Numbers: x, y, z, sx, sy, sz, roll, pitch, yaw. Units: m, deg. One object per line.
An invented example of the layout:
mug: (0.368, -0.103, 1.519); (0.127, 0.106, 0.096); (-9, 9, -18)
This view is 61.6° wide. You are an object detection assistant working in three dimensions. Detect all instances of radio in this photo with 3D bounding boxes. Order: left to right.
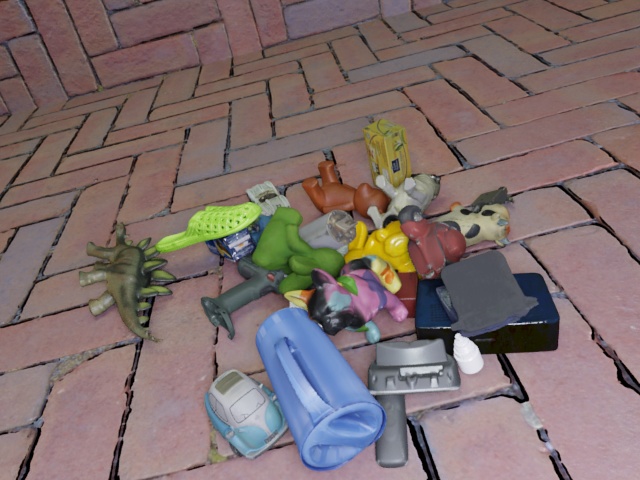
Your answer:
radio: (0.283, 0.127, 0.934); (0.230, 0.073, 0.131); (-4, 35, 12)

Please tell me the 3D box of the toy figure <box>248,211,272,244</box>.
toy figure: (-0.140, -0.020, 1.256); (0.089, 0.082, 0.180); (-30, 22, -9)

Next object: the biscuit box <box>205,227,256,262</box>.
biscuit box: (-0.217, 0.000, 1.250); (0.063, 0.059, 0.203); (-31, 17, -22)

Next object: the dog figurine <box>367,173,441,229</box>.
dog figurine: (0.213, -0.071, 1.237); (0.121, 0.172, 0.190); (23, 15, 35)

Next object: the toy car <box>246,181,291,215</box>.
toy car: (-0.138, -0.104, 1.424); (0.073, 0.056, 0.202); (-25, 36, -14)

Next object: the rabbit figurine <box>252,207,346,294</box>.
rabbit figurine: (-0.034, 0.028, 1.046); (0.170, 0.121, 0.159); (21, 31, 6)

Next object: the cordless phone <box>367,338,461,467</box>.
cordless phone: (0.145, 0.251, 0.823); (0.147, 0.088, 0.184); (-6, 47, 11)

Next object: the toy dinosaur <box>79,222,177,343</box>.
toy dinosaur: (-0.439, 0.088, 1.230); (0.199, 0.104, 0.472); (-16, 39, -9)

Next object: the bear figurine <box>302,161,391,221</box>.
bear figurine: (0.074, -0.112, 1.300); (0.196, 0.131, 0.120); (7, 44, 38)

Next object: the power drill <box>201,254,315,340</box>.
power drill: (-0.126, 0.109, 1.103); (0.207, 0.085, 0.232); (-40, 40, -26)

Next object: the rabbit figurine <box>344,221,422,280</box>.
rabbit figurine: (0.109, 0.028, 1.104); (0.173, 0.121, 0.162); (-32, 41, 8)

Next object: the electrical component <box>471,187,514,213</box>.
electrical component: (0.390, -0.079, 1.211); (0.078, 0.045, 0.102); (-19, 18, 49)

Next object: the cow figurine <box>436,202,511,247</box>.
cow figurine: (0.308, -0.021, 1.120); (0.195, 0.085, 0.127); (-24, 38, -8)

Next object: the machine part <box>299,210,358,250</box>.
machine part: (-0.002, -0.003, 1.151); (0.243, 0.079, 0.079); (-28, 16, 50)

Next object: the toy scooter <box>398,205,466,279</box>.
toy scooter: (0.215, 0.019, 0.991); (0.075, 0.183, 0.135); (-32, 54, 35)

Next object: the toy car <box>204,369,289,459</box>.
toy car: (-0.127, 0.262, 0.870); (0.109, 0.102, 0.162); (-33, 41, -26)

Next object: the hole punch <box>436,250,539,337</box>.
hole punch: (0.257, 0.093, 0.868); (0.142, 0.092, 0.116); (-17, 66, -6)

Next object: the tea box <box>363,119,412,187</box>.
tea box: (0.173, -0.208, 1.356); (0.068, 0.169, 0.098); (-28, 38, -19)

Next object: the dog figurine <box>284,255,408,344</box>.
dog figurine: (0.042, 0.085, 0.925); (0.108, 0.219, 0.192); (-39, 45, 30)
